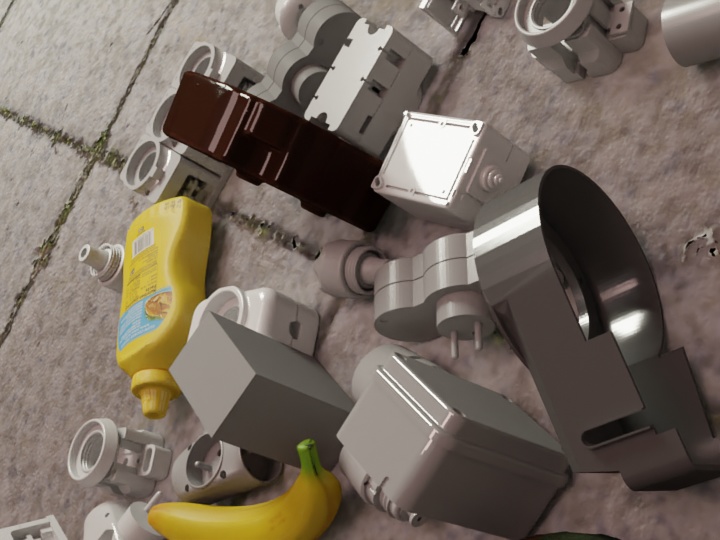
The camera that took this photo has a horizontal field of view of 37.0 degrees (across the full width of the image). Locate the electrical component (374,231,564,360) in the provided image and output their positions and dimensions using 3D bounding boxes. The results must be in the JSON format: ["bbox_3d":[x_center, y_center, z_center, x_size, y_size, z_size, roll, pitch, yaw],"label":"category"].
[{"bbox_3d":[0.066,0.021,0.682,0.138,0.052,0.073,-24,52,37],"label":"electrical component"}]

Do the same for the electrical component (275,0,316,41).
[{"bbox_3d":[-0.056,-0.234,0.970,0.048,0.048,0.062,-52,33,12],"label":"electrical component"}]

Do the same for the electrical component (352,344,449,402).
[{"bbox_3d":[0.027,0.078,0.690,0.047,0.055,0.055,31,93,55],"label":"electrical component"}]

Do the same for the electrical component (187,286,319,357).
[{"bbox_3d":[-0.086,0.048,0.825,0.095,0.059,0.053,-11,60,43],"label":"electrical component"}]

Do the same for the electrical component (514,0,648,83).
[{"bbox_3d":[0.139,-0.162,0.706,0.078,0.057,0.058,-4,66,46],"label":"electrical component"}]

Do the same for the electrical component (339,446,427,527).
[{"bbox_3d":[0.018,0.133,0.678,0.040,0.040,0.078,-55,40,8],"label":"electrical component"}]

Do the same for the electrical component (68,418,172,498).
[{"bbox_3d":[-0.204,0.156,0.891,0.078,0.057,0.058,-13,59,43],"label":"electrical component"}]

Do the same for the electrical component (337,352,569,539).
[{"bbox_3d":[0.055,0.099,0.602,0.057,0.113,0.078,-59,39,9],"label":"electrical component"}]

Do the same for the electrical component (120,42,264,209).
[{"bbox_3d":[-0.154,-0.130,0.999,0.089,0.062,0.150,32,93,51],"label":"electrical component"}]

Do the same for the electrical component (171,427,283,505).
[{"bbox_3d":[-0.099,0.130,0.803,0.077,0.044,0.079,-26,51,35],"label":"electrical component"}]

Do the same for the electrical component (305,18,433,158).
[{"bbox_3d":[0.010,-0.139,0.833,0.050,0.056,0.089,33,93,51],"label":"electrical component"}]

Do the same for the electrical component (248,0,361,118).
[{"bbox_3d":[-0.041,-0.156,0.900,0.138,0.052,0.073,-52,40,12],"label":"electrical component"}]

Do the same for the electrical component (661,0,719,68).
[{"bbox_3d":[0.221,-0.148,0.620,0.081,0.043,0.043,-10,62,44],"label":"electrical component"}]

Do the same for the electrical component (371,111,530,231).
[{"bbox_3d":[0.067,-0.063,0.722,0.096,0.061,0.061,19,82,50],"label":"electrical component"}]

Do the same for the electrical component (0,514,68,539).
[{"bbox_3d":[-0.246,0.273,0.836,0.150,0.062,0.089,34,125,51],"label":"electrical component"}]

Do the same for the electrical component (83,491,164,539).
[{"bbox_3d":[-0.176,0.209,0.841,0.079,0.043,0.077,-52,40,11],"label":"electrical component"}]

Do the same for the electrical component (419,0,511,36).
[{"bbox_3d":[0.086,-0.220,0.809,0.064,0.042,0.081,29,91,49],"label":"electrical component"}]

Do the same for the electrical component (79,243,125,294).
[{"bbox_3d":[-0.234,-0.005,1.013,0.043,0.062,0.043,-25,52,36],"label":"electrical component"}]

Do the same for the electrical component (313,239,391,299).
[{"bbox_3d":[0.000,0.000,0.773,0.062,0.043,0.043,3,71,47],"label":"electrical component"}]
